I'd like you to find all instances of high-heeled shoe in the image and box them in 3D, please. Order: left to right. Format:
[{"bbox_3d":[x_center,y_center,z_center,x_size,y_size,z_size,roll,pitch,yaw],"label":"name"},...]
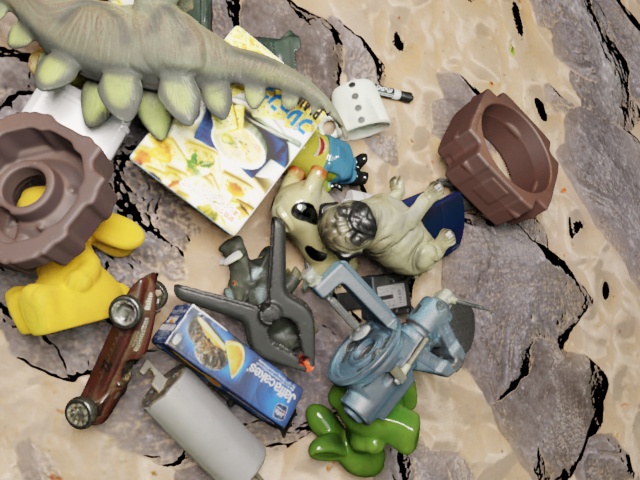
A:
[{"bbox_3d":[0.158,0.164,0.890,0.248,0.145,0.086,-10,80,-54],"label":"high-heeled shoe"}]

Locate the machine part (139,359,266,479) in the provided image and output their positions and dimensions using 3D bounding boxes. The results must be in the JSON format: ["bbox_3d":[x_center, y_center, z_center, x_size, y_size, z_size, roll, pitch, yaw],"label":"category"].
[{"bbox_3d":[-0.152,0.249,0.715,0.079,0.079,0.243,-45,104,-21],"label":"machine part"}]

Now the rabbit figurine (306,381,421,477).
[{"bbox_3d":[0.060,0.287,0.783,0.159,0.121,0.170,4,121,-7],"label":"rabbit figurine"}]

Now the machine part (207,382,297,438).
[{"bbox_3d":[-0.088,0.220,0.767,0.138,0.039,0.084,46,59,-15],"label":"machine part"}]

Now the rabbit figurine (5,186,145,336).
[{"bbox_3d":[-0.295,0.015,0.641,0.162,0.122,0.173,-17,89,-30],"label":"rabbit figurine"}]

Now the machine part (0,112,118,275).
[{"bbox_3d":[-0.311,-0.050,0.580,0.179,0.056,0.179,-1,67,2],"label":"machine part"}]

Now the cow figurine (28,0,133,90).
[{"bbox_3d":[-0.278,-0.241,0.684,0.167,0.068,0.098,-43,94,-8],"label":"cow figurine"}]

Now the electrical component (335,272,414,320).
[{"bbox_3d":[0.087,0.090,0.856,0.119,0.048,0.074,-2,87,-27],"label":"electrical component"}]

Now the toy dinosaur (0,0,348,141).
[{"bbox_3d":[-0.190,-0.218,0.608,0.472,0.105,0.198,9,86,-1],"label":"toy dinosaur"}]

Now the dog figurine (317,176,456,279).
[{"bbox_3d":[0.082,0.007,0.757,0.190,0.121,0.172,-27,106,-33],"label":"dog figurine"}]

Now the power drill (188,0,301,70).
[{"bbox_3d":[-0.130,-0.233,0.767,0.207,0.086,0.232,-1,86,-19],"label":"power drill"}]

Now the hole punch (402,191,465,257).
[{"bbox_3d":[0.181,-0.018,0.888,0.142,0.092,0.115,-24,100,-28],"label":"hole punch"}]

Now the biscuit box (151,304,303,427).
[{"bbox_3d":[-0.115,0.164,0.695,0.202,0.063,0.059,42,62,-21],"label":"biscuit box"}]

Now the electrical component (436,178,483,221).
[{"bbox_3d":[0.255,-0.074,0.952,0.102,0.045,0.078,-6,61,-28],"label":"electrical component"}]

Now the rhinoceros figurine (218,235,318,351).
[{"bbox_3d":[-0.079,0.079,0.769,0.112,0.073,0.190,-26,100,-13],"label":"rhinoceros figurine"}]

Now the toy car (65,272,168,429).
[{"bbox_3d":[-0.236,0.133,0.641,0.053,0.089,0.202,29,99,4],"label":"toy car"}]

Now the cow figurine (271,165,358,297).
[{"bbox_3d":[-0.002,-0.002,0.780,0.127,0.086,0.194,-58,134,-20],"label":"cow figurine"}]

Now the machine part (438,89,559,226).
[{"bbox_3d":[0.309,-0.140,0.927,0.201,0.087,0.201,41,53,-12],"label":"machine part"}]

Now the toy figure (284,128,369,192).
[{"bbox_3d":[-0.014,-0.123,0.806,0.180,0.089,0.082,18,39,-32],"label":"toy figure"}]

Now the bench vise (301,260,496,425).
[{"bbox_3d":[0.077,0.109,0.703,0.223,0.129,0.240,-44,103,-7],"label":"bench vise"}]
